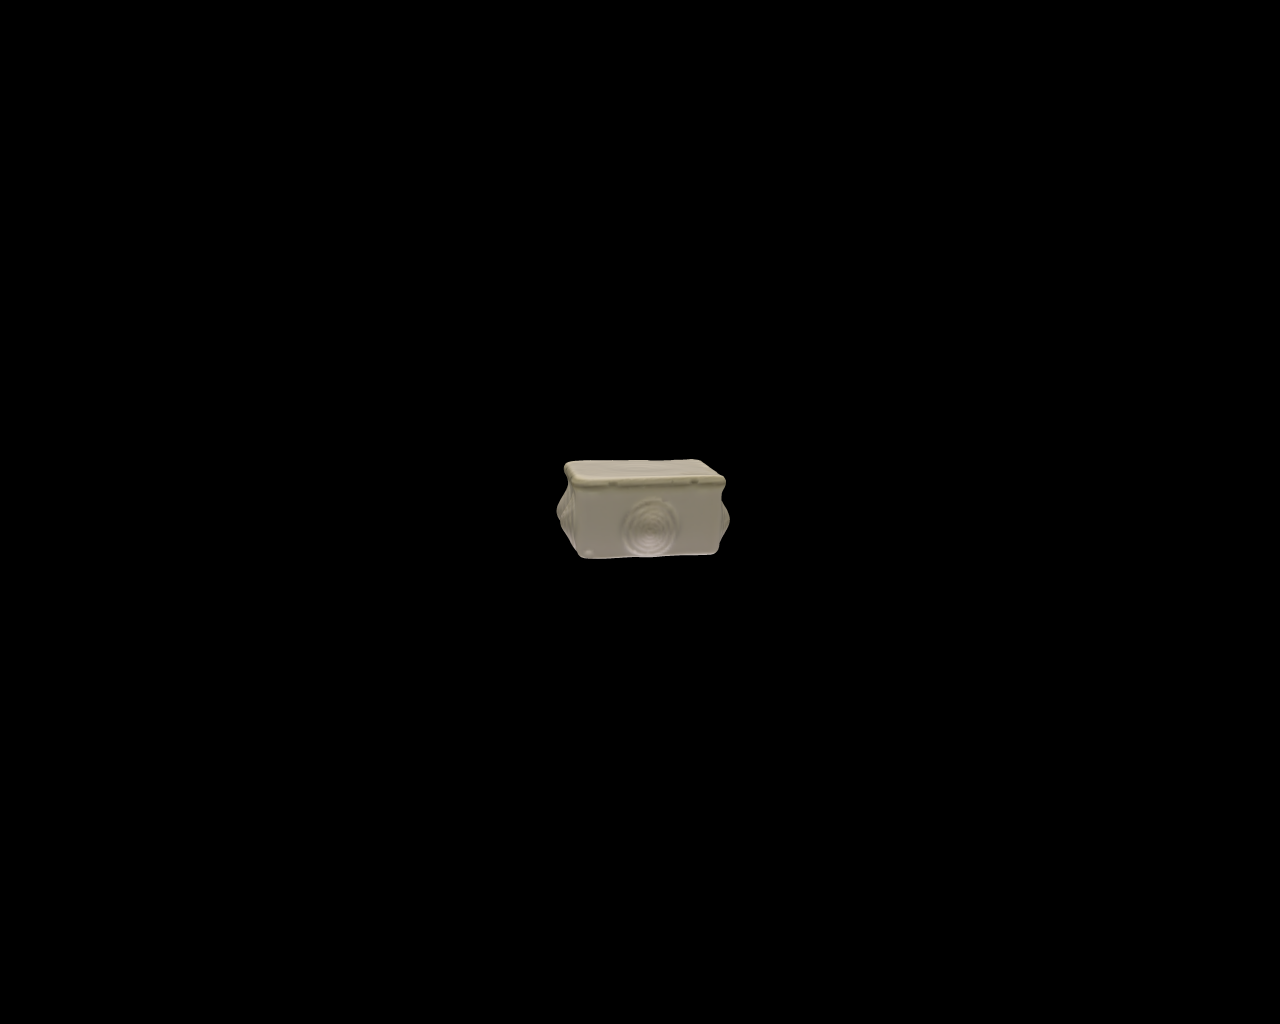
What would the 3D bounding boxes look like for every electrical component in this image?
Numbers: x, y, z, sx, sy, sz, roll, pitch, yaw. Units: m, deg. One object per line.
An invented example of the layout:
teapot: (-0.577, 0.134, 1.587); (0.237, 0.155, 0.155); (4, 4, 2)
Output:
electrical component: (0.001, -0.003, 0.650); (0.100, 0.048, 0.100); (-1, 9, -7)
